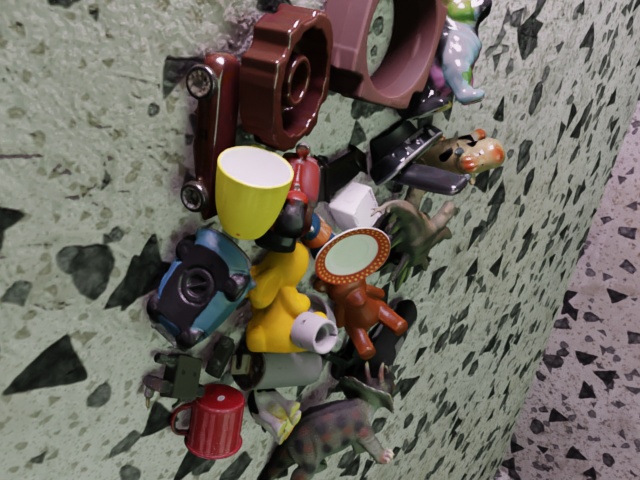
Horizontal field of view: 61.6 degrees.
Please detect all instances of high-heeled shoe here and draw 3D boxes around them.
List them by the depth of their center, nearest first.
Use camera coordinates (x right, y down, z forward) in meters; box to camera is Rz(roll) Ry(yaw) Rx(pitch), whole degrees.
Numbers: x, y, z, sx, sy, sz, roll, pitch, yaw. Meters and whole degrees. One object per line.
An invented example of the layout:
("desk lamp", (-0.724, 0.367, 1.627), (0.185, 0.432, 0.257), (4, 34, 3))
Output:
("high-heeled shoe", (0.149, 0.250, 1.268), (0.248, 0.086, 0.145), (-59, 180, 25))

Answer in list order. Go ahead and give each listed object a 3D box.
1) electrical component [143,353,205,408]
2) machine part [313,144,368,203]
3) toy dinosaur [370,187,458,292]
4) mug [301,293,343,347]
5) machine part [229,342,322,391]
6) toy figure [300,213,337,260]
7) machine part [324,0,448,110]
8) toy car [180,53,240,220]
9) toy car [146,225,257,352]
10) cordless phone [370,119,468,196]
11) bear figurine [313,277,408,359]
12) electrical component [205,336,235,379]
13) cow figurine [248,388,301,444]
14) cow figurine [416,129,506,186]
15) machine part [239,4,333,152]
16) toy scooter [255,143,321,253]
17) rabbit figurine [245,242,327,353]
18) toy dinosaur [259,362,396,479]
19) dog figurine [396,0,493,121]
("electrical component", (-0.211, 0.205, 0.781), (0.102, 0.045, 0.078), (24, 64, -58))
("machine part", (0.024, -0.109, 0.875), (0.139, 0.039, 0.084), (-32, 129, -34))
("toy dinosaur", (0.173, -0.007, 1.044), (0.198, 0.105, 0.470), (-54, 154, -9))
("mug", (-0.002, 0.152, 0.961), (0.081, 0.110, 0.107), (-56, 157, -8))
("machine part", (-0.071, 0.218, 0.933), (0.243, 0.079, 0.079), (17, 99, -56))
("toy figure", (-0.004, -0.002, 0.889), (0.154, 0.064, 0.058), (55, 32, -47))
("machine part", (0.091, -0.304, 0.791), (0.201, 0.087, 0.200), (-7, 118, -51))
("toy car", (-0.131, -0.123, 0.656), (0.089, 0.053, 0.202), (-42, 146, -60))
("toy car", (-0.148, 0.067, 0.720), (0.161, 0.109, 0.103), (-57, 163, 7))
("cordless phone", (0.191, -0.139, 0.940), (0.146, 0.184, 0.088), (-39, 134, -30))
("bear figurine", (0.076, 0.120, 1.015), (0.120, 0.132, 0.195), (-35, 146, -7))
("electrical component", (-0.153, 0.180, 0.832), (0.094, 0.021, 0.063), (98, 15, -68))
("cow figurine", (-0.089, 0.315, 0.977), (0.068, 0.098, 0.167), (-52, 163, -25))
("cow figurine", (0.263, -0.158, 1.019), (0.127, 0.195, 0.085), (-31, 109, -29))
("machine part", (-0.041, -0.202, 0.676), (0.179, 0.056, 0.179), (18, 90, -73))
("toy scooter", (-0.043, -0.058, 0.753), (0.184, 0.075, 0.135), (141, -40, -73))
("rabbit figurine", (-0.070, 0.085, 0.844), (0.162, 0.122, 0.173), (11, 90, -44))
("toy dinosaur", (0.009, 0.398, 1.108), (0.405, 0.131, 0.192), (-23, 99, -13))
("dog figurine", (0.199, -0.326, 0.904), (0.108, 0.192, 0.219), (-22, 100, -65))
